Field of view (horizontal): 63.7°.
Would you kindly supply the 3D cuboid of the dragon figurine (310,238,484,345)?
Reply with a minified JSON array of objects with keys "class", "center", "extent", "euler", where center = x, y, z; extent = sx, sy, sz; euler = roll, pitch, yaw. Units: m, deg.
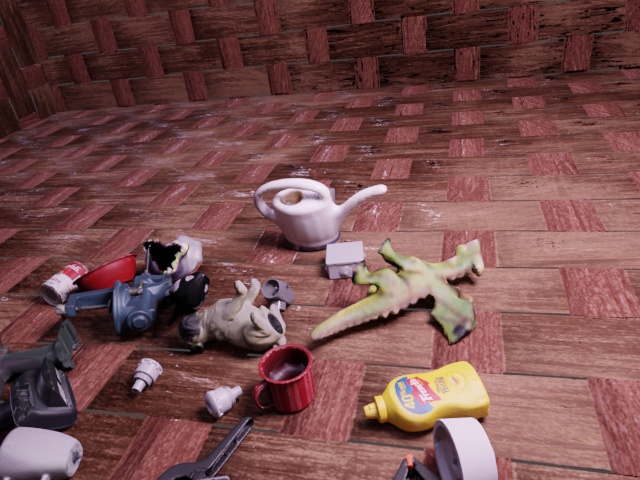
[{"class":"dragon figurine","center":[0.195,0.120,1.038],"extent":[0.245,0.119,0.417],"euler":[25,51,33]}]

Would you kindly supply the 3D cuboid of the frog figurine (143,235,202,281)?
[{"class":"frog figurine","center":[-0.370,0.048,1.333],"extent":[0.137,0.123,0.158],"euler":[-16,-8,5]}]

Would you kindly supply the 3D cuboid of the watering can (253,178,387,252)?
[{"class":"watering can","center":[0.004,-0.065,1.288],"extent":[0.347,0.219,0.106],"euler":[3,49,18]}]
